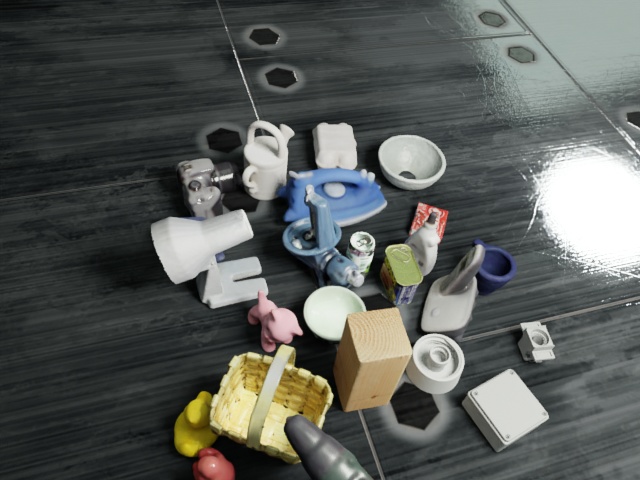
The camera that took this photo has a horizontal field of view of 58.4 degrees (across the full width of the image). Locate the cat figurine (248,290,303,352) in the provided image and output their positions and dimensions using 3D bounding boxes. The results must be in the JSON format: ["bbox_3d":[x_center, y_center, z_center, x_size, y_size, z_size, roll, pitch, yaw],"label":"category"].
[{"bbox_3d":[-0.086,0.150,1.079,0.067,0.118,0.127,-22,58,-23],"label":"cat figurine"}]

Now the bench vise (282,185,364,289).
[{"bbox_3d":[0.017,-0.004,1.148,0.207,0.220,0.122,27,54,13],"label":"bench vise"}]

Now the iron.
[{"bbox_3d":[0.039,-0.113,1.287,0.258,0.141,0.118,-7,53,-13],"label":"iron"}]

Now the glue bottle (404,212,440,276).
[{"bbox_3d":[0.219,0.001,1.202,0.037,0.173,0.078,-34,63,-28],"label":"glue bottle"}]

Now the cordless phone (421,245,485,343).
[{"bbox_3d":[0.268,0.102,1.121,0.094,0.185,0.147,17,52,6],"label":"cordless phone"}]

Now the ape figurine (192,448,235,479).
[{"bbox_3d":[-0.174,0.368,0.913,0.076,0.092,0.078,14,52,4],"label":"ape figurine"}]

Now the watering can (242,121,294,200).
[{"bbox_3d":[-0.121,-0.195,1.296,0.101,0.194,0.173,10,51,1],"label":"watering can"}]

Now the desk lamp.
[{"bbox_3d":[-0.206,0.031,1.095,0.203,0.213,0.117,-12,54,-16],"label":"desk lamp"}]

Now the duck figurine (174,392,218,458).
[{"bbox_3d":[-0.207,0.305,0.962,0.077,0.086,0.104,17,52,6],"label":"duck figurine"}]

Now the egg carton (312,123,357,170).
[{"bbox_3d":[0.037,-0.229,1.423,0.107,0.069,0.150,-1,52,-8],"label":"egg carton"}]

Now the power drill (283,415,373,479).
[{"bbox_3d":[0.026,0.379,0.856,0.229,0.208,0.076,37,57,21],"label":"power drill"}]

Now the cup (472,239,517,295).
[{"bbox_3d":[0.351,0.064,1.220,0.092,0.095,0.117,-17,56,-20],"label":"cup"}]

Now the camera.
[{"bbox_3d":[-0.243,-0.128,1.286,0.137,0.101,0.143,-17,56,-20],"label":"camera"}]

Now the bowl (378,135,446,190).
[{"bbox_3d":[0.219,-0.177,1.404,0.167,0.075,0.167,4,52,-5],"label":"bowl"}]

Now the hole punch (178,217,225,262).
[{"bbox_3d":[-0.257,-0.003,1.193,0.101,0.091,0.108,-25,59,-24],"label":"hole punch"}]
